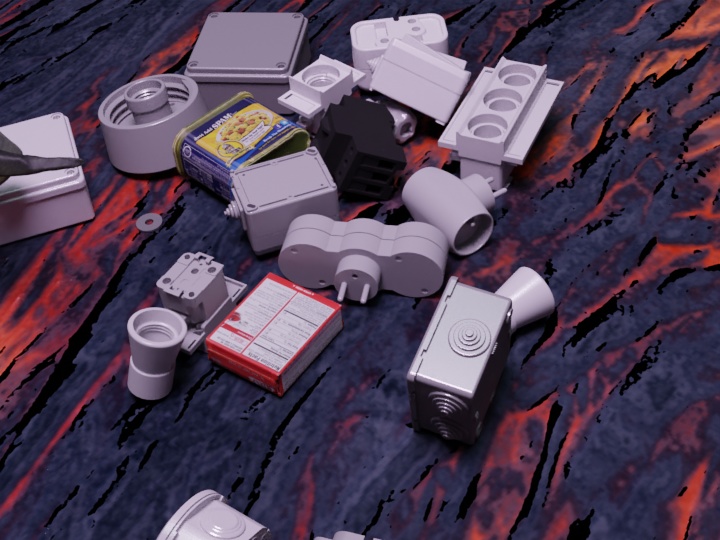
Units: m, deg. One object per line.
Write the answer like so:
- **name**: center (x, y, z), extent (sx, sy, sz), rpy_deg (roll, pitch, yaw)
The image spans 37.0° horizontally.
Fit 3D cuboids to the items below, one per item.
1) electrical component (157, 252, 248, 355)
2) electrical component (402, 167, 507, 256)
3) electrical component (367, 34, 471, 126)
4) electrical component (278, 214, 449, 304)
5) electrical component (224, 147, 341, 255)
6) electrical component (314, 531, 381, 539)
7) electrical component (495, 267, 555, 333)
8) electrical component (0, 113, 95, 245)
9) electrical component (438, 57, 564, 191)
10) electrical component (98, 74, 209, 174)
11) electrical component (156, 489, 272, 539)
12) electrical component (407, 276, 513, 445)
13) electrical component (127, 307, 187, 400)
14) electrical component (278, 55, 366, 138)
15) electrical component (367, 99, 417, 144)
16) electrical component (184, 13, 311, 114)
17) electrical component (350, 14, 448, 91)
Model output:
- **electrical component**: center (-0.132, 0.024, 0.864), extent (0.042, 0.063, 0.081), rpy_deg (18, 50, 24)
- **electrical component**: center (0.090, -0.059, 0.936), extent (0.079, 0.044, 0.077), rpy_deg (-27, 48, -20)
- **electrical component**: center (0.054, -0.186, 1.021), extent (0.096, 0.061, 0.061), rpy_deg (26, 13, 2)
- **electrical component**: center (0.000, 0.000, 0.882), extent (0.138, 0.052, 0.073), rpy_deg (5, 46, 11)
- **electrical component**: center (-0.070, -0.055, 0.939), extent (0.096, 0.061, 0.061), rpy_deg (-17, 46, -10)
- **electrical component**: center (-0.001, 0.205, 0.673), extent (0.078, 0.058, 0.057), rpy_deg (10, 44, 16)
- **electrical component**: center (0.115, 0.032, 0.846), extent (0.065, 0.044, 0.044), rpy_deg (-32, 50, -18)
- **electrical component**: center (-0.312, -0.084, 0.998), extent (0.109, 0.056, 0.108), rpy_deg (-17, 46, -11)
- **electrical component**: center (0.132, -0.134, 0.994), extent (0.079, 0.063, 0.121), rpy_deg (15, 49, 20)
- **electrical component**: center (-0.199, -0.148, 1.037), extent (0.108, 0.060, 0.108), rpy_deg (-8, 39, 7)
- **electrical component**: center (-0.098, 0.186, 0.688), extent (0.051, 0.080, 0.080), rpy_deg (25, 52, 21)
- **electrical component**: center (0.074, 0.067, 0.772), extent (0.048, 0.099, 0.099), rpy_deg (17, 61, 16)
- **electrical component**: center (-0.158, 0.067, 0.822), extent (0.044, 0.065, 0.044), rpy_deg (10, 37, -7)
- **electrical component**: center (-0.036, -0.166, 1.044), extent (0.042, 0.063, 0.081), rpy_deg (32, 56, 30)
- **electrical component**: center (0.025, -0.148, 1.041), extent (0.035, 0.035, 0.061), rpy_deg (-31, 47, -23)
- **electrical component**: center (-0.113, -0.213, 1.105), extent (0.109, 0.056, 0.108), rpy_deg (2, 45, 9)
- **electrical component**: center (0.041, -0.217, 1.090), extent (0.095, 0.059, 0.053), rpy_deg (-7, 45, 0)
